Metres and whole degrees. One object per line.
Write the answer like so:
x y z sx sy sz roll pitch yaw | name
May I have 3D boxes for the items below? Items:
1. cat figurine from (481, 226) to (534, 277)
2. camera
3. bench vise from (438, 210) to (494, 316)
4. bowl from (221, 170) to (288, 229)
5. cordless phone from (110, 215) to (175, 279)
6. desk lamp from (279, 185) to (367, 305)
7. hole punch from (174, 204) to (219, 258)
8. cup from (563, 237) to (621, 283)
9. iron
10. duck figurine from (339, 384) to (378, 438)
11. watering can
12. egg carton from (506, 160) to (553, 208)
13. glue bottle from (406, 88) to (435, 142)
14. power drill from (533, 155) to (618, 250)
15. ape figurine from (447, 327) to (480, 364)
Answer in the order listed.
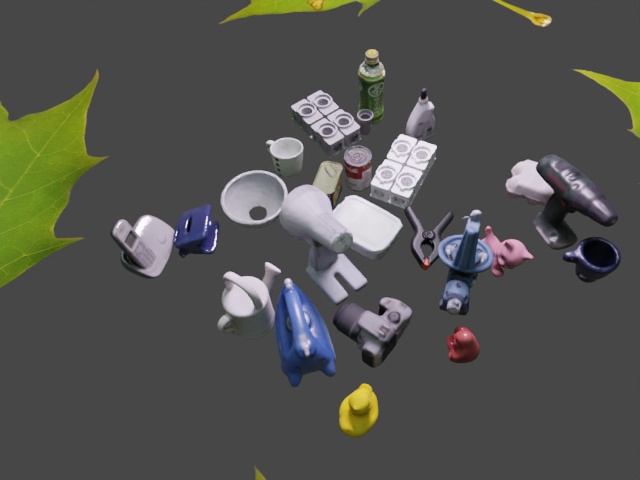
0.415 0.021 1.295 0.067 0.118 0.127 -29 60 -14 | cat figurine
0.107 0.175 1.226 0.136 0.101 0.143 31 64 22 | camera
0.318 0.051 1.221 0.121 0.220 0.207 -2 57 3 | bench vise
-0.159 -0.088 1.431 0.167 0.075 0.167 -2 57 3 | bowl
-0.415 -0.009 1.331 0.094 0.185 0.147 8 58 9 | cordless phone
0.012 0.005 1.276 0.118 0.214 0.202 -34 61 -17 | desk lamp
-0.304 -0.023 1.389 0.101 0.091 0.108 -2 57 3 | hole punch
0.593 0.054 1.275 0.117 0.095 0.091 0 57 4 | cup
-0.049 0.169 1.217 0.118 0.141 0.258 -15 57 -6 | iron
0.076 0.334 1.134 0.077 0.086 0.105 20 61 17 | duck figurine
-0.154 0.122 1.223 0.100 0.194 0.173 13 59 13 | watering can
0.541 -0.134 1.416 0.150 0.069 0.107 21 61 17 | egg carton
0.267 -0.330 1.500 0.078 0.173 0.037 -19 58 -8 | glue bottle
0.560 -0.073 1.291 0.076 0.208 0.229 -21 58 -9 | power drill
0.297 0.215 1.192 0.076 0.092 0.078 31 64 22 | ape figurine
